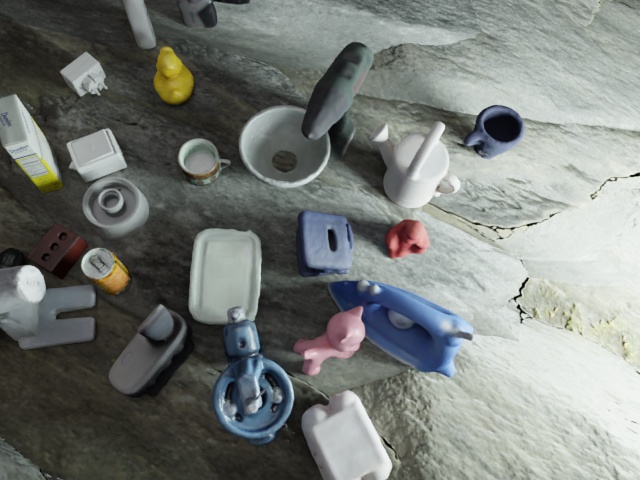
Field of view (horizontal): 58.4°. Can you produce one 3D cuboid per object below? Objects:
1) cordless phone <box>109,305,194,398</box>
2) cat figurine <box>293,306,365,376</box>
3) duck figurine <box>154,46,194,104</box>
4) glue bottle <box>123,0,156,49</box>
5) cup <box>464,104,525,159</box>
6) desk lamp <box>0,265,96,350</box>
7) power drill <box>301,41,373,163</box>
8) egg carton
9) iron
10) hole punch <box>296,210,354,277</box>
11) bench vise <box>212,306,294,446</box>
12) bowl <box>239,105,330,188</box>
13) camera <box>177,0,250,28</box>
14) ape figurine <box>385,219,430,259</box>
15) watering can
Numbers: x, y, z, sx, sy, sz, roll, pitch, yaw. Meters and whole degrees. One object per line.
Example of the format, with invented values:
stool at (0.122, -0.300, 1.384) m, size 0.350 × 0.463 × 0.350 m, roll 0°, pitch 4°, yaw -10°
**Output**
cordless phone at (-0.270, 0.164, 0.877) m, size 0.094 × 0.185 × 0.148 m, roll 31°, pitch 71°, yaw 8°
cat figurine at (0.021, 0.163, 0.932) m, size 0.128 × 0.118 × 0.067 m, roll -27°, pitch 74°, yaw -12°
duck figurine at (-0.287, -0.322, 1.103) m, size 0.077 × 0.086 × 0.104 m, roll -12°, pitch 71°, yaw -7°
glue bottle at (-0.355, -0.450, 1.098) m, size 0.037 × 0.173 × 0.078 m, roll -13°, pitch 71°, yaw -8°
cup at (0.318, -0.191, 1.090) m, size 0.118 × 0.095 × 0.091 m, roll -22°, pitch 73°, yaw -11°
desk lamp at (-0.476, 0.096, 0.873) m, size 0.203 × 0.213 × 0.118 m, roll -7°, pitch 71°, yaw -6°
power drill at (0.025, -0.230, 1.025) m, size 0.075 × 0.208 × 0.230 m, roll 23°, pitch 71°, yaw 5°
egg carton at (0.039, 0.323, 0.902) m, size 0.107 × 0.069 × 0.150 m, roll -25°, pitch 74°, yaw -12°
iron at (0.130, 0.119, 0.942) m, size 0.258 × 0.141 × 0.119 m, roll 27°, pitch 71°, yaw 6°
hole punch at (0.009, 0.004, 1.003) m, size 0.101 × 0.091 × 0.108 m, roll -5°, pitch 71°, yaw -5°
bench vise at (-0.119, 0.202, 0.855) m, size 0.121 × 0.220 × 0.207 m, roll -30°, pitch 75°, yaw -13°
bowl at (-0.065, -0.162, 1.066) m, size 0.167 × 0.075 × 0.167 m, roll 1°, pitch 70°, yaw -3°
camera at (-0.213, -0.518, 1.170) m, size 0.137 × 0.101 × 0.143 m, roll 7°, pitch 70°, yaw -1°
ape figurine at (0.159, -0.008, 1.016) m, size 0.077 × 0.092 × 0.076 m, roll 25°, pitch 71°, yaw 6°
watering can at (0.168, -0.141, 1.010) m, size 0.173 × 0.194 × 0.101 m, roll 12°, pitch 70°, yaw 1°
